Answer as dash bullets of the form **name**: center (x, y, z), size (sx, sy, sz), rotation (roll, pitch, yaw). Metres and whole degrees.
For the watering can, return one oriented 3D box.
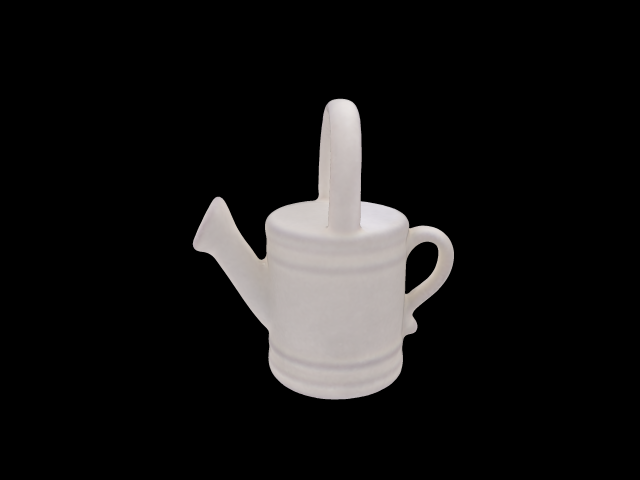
- **watering can**: center (0.004, 0.002, 0.398), size (0.173, 0.194, 0.100), rotation (-8, 19, -23)
